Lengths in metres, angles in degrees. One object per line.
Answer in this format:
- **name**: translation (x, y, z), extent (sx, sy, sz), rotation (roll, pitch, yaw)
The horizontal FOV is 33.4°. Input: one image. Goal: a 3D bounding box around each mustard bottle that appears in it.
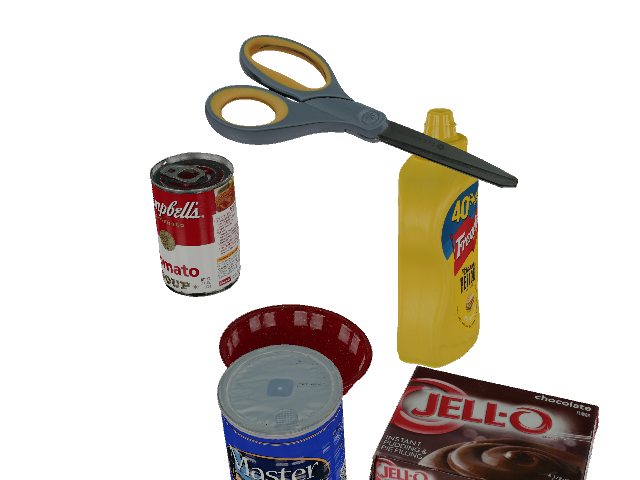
- **mustard bottle**: translation (0.091, -0.006, 0.821), extent (0.058, 0.192, 0.096), rotation (8, 22, 28)

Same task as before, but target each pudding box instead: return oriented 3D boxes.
- **pudding box**: translation (0.094, 0.119, 0.603), extent (0.113, 0.039, 0.090), rotation (13, 31, 15)

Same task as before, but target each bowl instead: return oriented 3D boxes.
- **bowl**: translation (-0.027, 0.134, 1.133), extent (0.162, 0.055, 0.162), rotation (3, 30, -2)

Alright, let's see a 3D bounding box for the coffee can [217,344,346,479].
- **coffee can**: translation (-0.029, 0.174, 0.906), extent (0.103, 0.140, 0.103), rotation (-2, 37, 2)

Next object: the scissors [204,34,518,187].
- **scissors**: translation (0.011, -0.063, 0.643), extent (0.096, 0.016, 0.202), rotation (-38, 59, -23)

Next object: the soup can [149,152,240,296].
- **soup can**: translation (-0.103, -0.013, 0.887), extent (0.068, 0.102, 0.068), rotation (-1, 31, 1)
